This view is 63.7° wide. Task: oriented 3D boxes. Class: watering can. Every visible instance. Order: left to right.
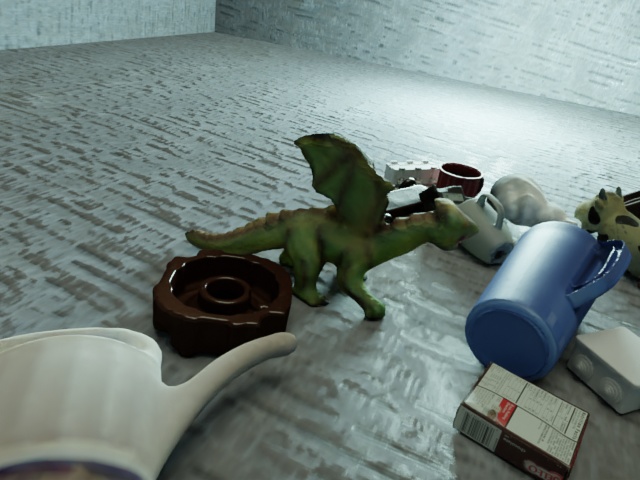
[{"bbox_3d":[-0.171,0.149,0.434,0.348,0.102,0.229,0,29,-16],"label":"watering can"}]

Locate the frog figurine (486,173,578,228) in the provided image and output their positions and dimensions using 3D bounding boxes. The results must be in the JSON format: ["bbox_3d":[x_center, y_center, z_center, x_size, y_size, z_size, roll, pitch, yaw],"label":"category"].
[{"bbox_3d":[0.406,-0.062,0.982,0.160,0.122,0.137,16,6,40],"label":"frog figurine"}]

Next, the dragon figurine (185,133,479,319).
[{"bbox_3d":[0.002,-0.035,0.697,0.411,0.237,0.125,14,31,7],"label":"dragon figurine"}]
